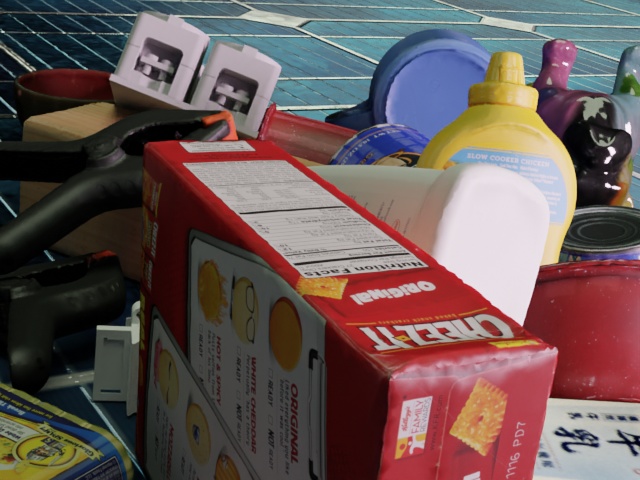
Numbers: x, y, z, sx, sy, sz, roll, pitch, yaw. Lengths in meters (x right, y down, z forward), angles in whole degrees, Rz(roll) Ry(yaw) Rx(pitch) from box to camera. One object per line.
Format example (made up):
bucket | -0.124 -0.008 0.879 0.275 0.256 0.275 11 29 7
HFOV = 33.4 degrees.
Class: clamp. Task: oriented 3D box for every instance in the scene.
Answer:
clamp | -0.137 -0.046 0.652 0.171 0.039 0.120 -22 47 -17
clamp | -0.163 0.042 0.585 0.165 0.036 0.209 4 13 28

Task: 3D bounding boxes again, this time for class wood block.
wood block | -0.097 -0.024 0.730 0.206 0.090 0.090 18 22 25

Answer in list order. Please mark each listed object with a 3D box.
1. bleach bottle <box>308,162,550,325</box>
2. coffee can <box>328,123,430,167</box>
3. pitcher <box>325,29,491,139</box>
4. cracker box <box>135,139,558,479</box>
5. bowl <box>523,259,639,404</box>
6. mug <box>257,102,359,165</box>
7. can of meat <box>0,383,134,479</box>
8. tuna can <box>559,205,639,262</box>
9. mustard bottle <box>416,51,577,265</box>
bleach bottle | -0.004 0.001 0.552 0.068 0.102 0.251 17 -1 -37
coffee can | 0.073 -0.013 0.741 0.102 0.103 0.140 -2 23 -25
pitcher | 0.093 -0.116 0.928 0.145 0.149 0.242 33 11 -1
cracker box | -0.008 0.069 0.420 0.072 0.164 0.214 -6 25 -27
bowl | 0.134 0.072 0.535 0.162 0.162 0.055 6 58 -6
mug | -0.012 -0.045 0.830 0.081 0.093 0.117 14 44 2
can of meat | -0.140 0.103 0.434 0.102 0.057 0.083 18 22 26
tuna can | 0.190 0.006 0.717 0.086 0.034 0.086 -6 22 2
mustard bottle | 0.101 -0.015 0.630 0.096 0.191 0.058 6 -1 -7
